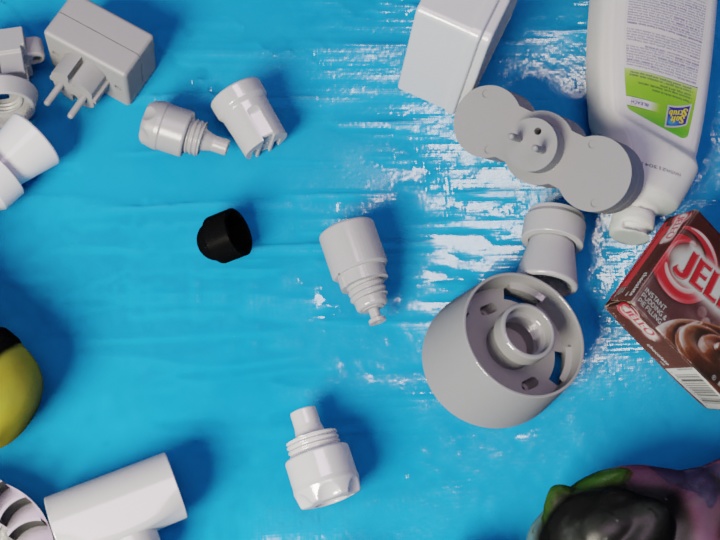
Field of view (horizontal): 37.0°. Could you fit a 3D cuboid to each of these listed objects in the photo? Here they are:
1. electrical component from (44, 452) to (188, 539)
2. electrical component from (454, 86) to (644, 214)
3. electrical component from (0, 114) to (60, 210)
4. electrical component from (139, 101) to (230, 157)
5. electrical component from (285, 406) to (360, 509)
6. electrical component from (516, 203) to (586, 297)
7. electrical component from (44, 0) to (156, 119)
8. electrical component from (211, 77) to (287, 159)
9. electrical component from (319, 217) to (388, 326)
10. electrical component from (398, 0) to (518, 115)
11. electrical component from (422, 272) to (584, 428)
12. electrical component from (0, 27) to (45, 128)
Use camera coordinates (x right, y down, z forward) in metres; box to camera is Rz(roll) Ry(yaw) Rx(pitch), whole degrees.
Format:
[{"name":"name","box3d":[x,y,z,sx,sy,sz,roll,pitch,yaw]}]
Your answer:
[{"name":"electrical component","box3d":[-0.143,0.162,0.657,0.077,0.044,0.079,-19,74,-14]},{"name":"electrical component","box3d":[0.125,-0.085,0.746,0.138,0.074,0.052,31,104,24]},{"name":"electrical component","box3d":[-0.239,-0.072,0.728,0.045,0.045,0.055,41,70,7]},{"name":"electrical component","box3d":[-0.123,-0.096,0.759,0.061,0.035,0.035,18,69,-4]},{"name":"electrical component","box3d":[-0.028,0.119,0.690,0.043,0.043,0.062,-15,72,-13]},{"name":"electrical component","box3d":[0.135,-0.014,0.760,0.045,0.045,0.055,14,68,-3]},{"name":"electrical component","box3d":[-0.193,-0.141,0.759,0.066,0.047,0.076,29,70,2]},{"name":"electrical component","box3d":[-0.078,-0.108,0.768,0.040,0.040,0.046,-29,83,-17]},{"name":"electrical component","box3d":[0.000,0.000,0.738,0.040,0.040,0.078,-15,73,-13]},{"name":"electrical component","box3d":[0.078,-0.188,0.781,0.056,0.108,0.108,25,69,4]},{"name":"electrical component","box3d":[0.100,0.053,0.733,0.099,0.064,0.099,9,62,-18]},{"name":"electrical component","box3d":[-0.252,-0.133,0.749,0.066,0.048,0.055,-11,65,-12]}]
